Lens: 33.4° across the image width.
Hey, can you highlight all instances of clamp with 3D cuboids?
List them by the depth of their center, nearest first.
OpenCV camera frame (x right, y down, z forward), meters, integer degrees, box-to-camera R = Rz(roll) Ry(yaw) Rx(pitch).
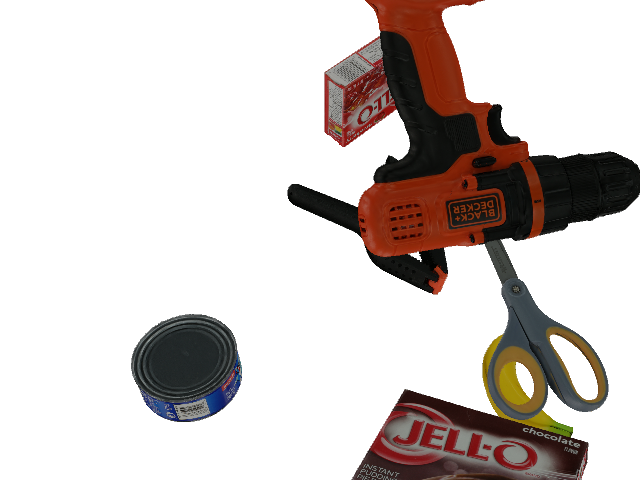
[{"bbox_3d":[0.068,-0.016,1.246,0.164,0.036,0.210,-13,51,-27],"label":"clamp"}]

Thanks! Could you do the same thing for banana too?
[{"bbox_3d":[0.212,0.158,1.178,0.069,0.037,0.198,11,26,-14],"label":"banana"}]

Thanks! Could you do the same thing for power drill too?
[{"bbox_3d":[0.105,-0.090,0.663,0.184,0.187,0.057,-10,7,-9],"label":"power drill"}]

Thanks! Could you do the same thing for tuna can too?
[{"bbox_3d":[-0.106,0.103,0.859,0.086,0.086,0.034,0,-42,9],"label":"tuna can"}]

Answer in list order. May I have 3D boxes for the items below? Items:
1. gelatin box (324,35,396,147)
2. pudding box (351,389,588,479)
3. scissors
[{"bbox_3d":[0.044,-0.135,0.944,0.089,0.073,0.030,-37,60,-26],"label":"gelatin box"},{"bbox_3d":[0.082,0.133,0.586,0.114,0.039,0.089,16,33,18],"label":"pudding box"},{"bbox_3d":[0.138,0.054,0.819,0.096,0.202,0.016,-28,-26,-18],"label":"scissors"}]
